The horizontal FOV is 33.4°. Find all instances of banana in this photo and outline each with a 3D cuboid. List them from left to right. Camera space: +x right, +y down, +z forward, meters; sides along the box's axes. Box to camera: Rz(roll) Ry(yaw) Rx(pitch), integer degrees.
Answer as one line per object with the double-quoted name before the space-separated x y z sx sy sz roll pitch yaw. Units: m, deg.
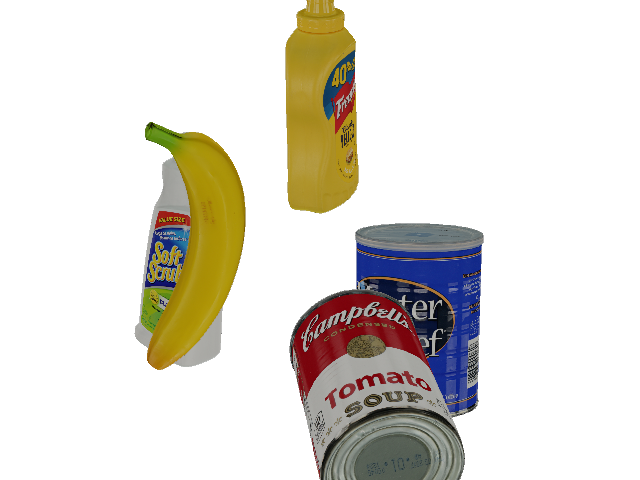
"banana" -0.086 0.003 0.734 0.069 0.198 0.037 -3 32 -13

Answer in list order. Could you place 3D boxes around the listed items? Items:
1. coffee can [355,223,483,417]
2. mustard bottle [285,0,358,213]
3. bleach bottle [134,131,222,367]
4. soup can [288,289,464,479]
"coffee can" 0.079 0.062 0.866 0.103 0.140 0.103 0 9 0
"mustard bottle" 0.001 -0.128 0.945 0.058 0.192 0.096 10 29 21
"bleach bottle" -0.147 0.005 1.138 0.103 0.251 0.067 26 32 37
"soup can" 0.025 0.079 0.519 0.068 0.068 0.102 0 29 -10
